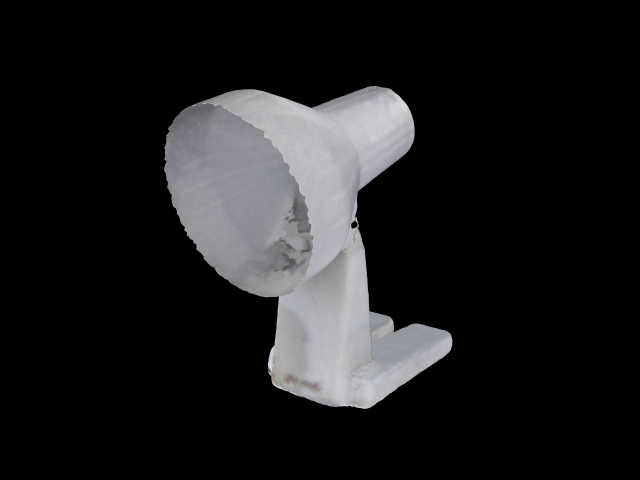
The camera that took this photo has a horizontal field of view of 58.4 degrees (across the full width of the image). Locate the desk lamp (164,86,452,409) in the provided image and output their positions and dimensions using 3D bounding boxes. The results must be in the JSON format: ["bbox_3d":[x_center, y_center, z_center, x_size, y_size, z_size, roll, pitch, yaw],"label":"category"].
[{"bbox_3d":[0.004,0.001,0.400,0.117,0.213,0.204,11,17,38],"label":"desk lamp"}]
